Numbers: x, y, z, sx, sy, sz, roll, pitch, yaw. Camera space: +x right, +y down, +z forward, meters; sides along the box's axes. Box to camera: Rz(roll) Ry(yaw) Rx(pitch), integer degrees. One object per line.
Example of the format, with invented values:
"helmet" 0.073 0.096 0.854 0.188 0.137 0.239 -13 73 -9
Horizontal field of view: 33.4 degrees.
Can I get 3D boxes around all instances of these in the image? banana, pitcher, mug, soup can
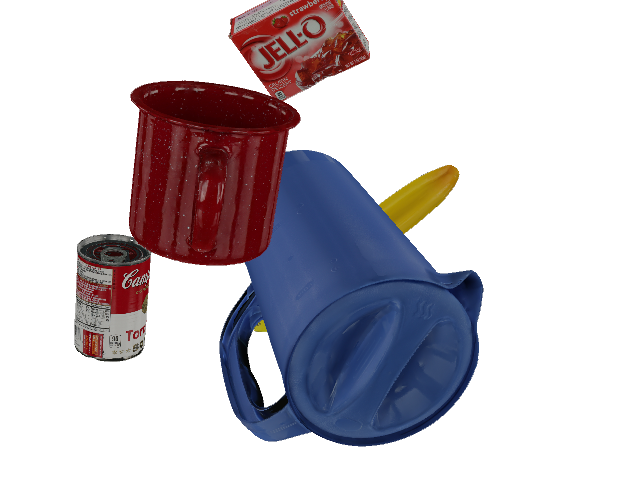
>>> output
"banana" 0.045 -0.003 0.982 0.198 0.037 0.069 -36 4 1
"pitcher" 0.001 0.034 0.787 0.149 0.145 0.243 2 27 -19
"mug" -0.061 -0.033 0.585 0.093 0.081 0.117 6 22 -11
"soup can" -0.195 0.054 0.998 0.068 0.102 0.068 6 21 -3

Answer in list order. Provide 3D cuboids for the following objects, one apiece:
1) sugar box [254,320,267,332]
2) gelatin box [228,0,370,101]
"sugar box" -0.052 0.010 1.248 0.048 0.176 0.093 0 18 9
"gelatin box" -0.016 -0.158 0.839 0.089 0.030 0.073 -23 -52 18
